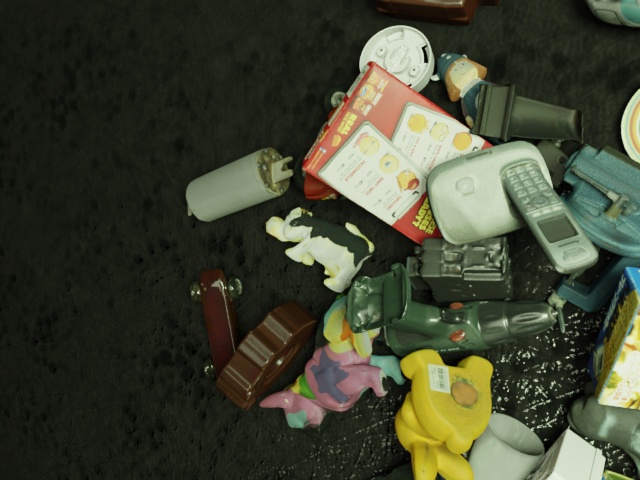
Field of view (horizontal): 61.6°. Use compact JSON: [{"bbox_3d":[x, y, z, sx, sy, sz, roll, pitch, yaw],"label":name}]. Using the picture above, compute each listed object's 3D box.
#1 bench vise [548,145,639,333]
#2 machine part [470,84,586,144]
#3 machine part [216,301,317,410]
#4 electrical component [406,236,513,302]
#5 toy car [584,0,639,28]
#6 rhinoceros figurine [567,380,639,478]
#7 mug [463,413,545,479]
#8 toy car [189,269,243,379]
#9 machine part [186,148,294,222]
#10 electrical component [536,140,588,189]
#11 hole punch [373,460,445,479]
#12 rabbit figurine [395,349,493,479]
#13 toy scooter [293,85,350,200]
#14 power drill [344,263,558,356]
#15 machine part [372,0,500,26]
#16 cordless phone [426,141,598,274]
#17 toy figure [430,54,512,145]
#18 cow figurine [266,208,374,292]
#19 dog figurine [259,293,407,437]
[{"bbox_3d":[0.369,0.006,0.644,0.224,0.129,0.240,30,125,10],"label":"bench vise"},{"bbox_3d":[0.263,-0.153,0.674,0.139,0.039,0.084,12,80,1],"label":"machine part"},{"bbox_3d":[-0.076,0.173,0.819,0.056,0.179,0.179,38,107,15],"label":"machine part"},{"bbox_3d":[0.186,0.042,0.718,0.134,0.114,0.058,-2,64,24],"label":"electrical component"},{"bbox_3d":[0.365,-0.314,0.635,0.103,0.109,0.161,-23,74,41],"label":"toy car"},{"bbox_3d":[0.407,0.243,0.656,0.191,0.073,0.112,24,101,21],"label":"rhinoceros figurine"},{"bbox_3d":[0.233,0.298,0.736,0.110,0.081,0.107,30,108,30],"label":"mug"},{"bbox_3d":[-0.164,0.148,0.918,0.089,0.053,0.202,-10,93,20],"label":"toy car"},{"bbox_3d":[-0.134,-0.086,0.863,0.243,0.079,0.079,-16,86,37],"label":"machine part"},{"bbox_3d":[0.307,-0.100,0.712,0.063,0.021,0.094,45,108,15],"label":"electrical component"},{"bbox_3d":[0.152,0.385,0.781,0.142,0.092,0.116,-37,49,24],"label":"hole punch"},{"bbox_3d":[0.161,0.249,0.733,0.173,0.122,0.162,120,149,-51],"label":"rabbit figurine"},{"bbox_3d":[0.046,-0.132,0.801,0.135,0.075,0.183,25,98,19],"label":"toy scooter"},{"bbox_3d":[0.151,0.093,0.690,0.232,0.207,0.086,-23,60,44],"label":"power drill"},{"bbox_3d":[0.160,-0.408,0.728,0.201,0.087,0.201,17,101,22],"label":"machine part"},{"bbox_3d":[0.216,-0.021,0.623,0.147,0.088,0.184,-17,48,-1],"label":"cordless phone"},{"bbox_3d":[0.213,-0.200,0.732,0.064,0.057,0.154,-31,76,-22],"label":"toy figure"},{"bbox_3d":[-0.003,-0.003,0.830,0.167,0.068,0.098,37,101,15],"label":"cow figurine"},{"bbox_3d":[0.005,0.194,0.818,0.219,0.108,0.191,-23,84,26],"label":"dog figurine"}]
